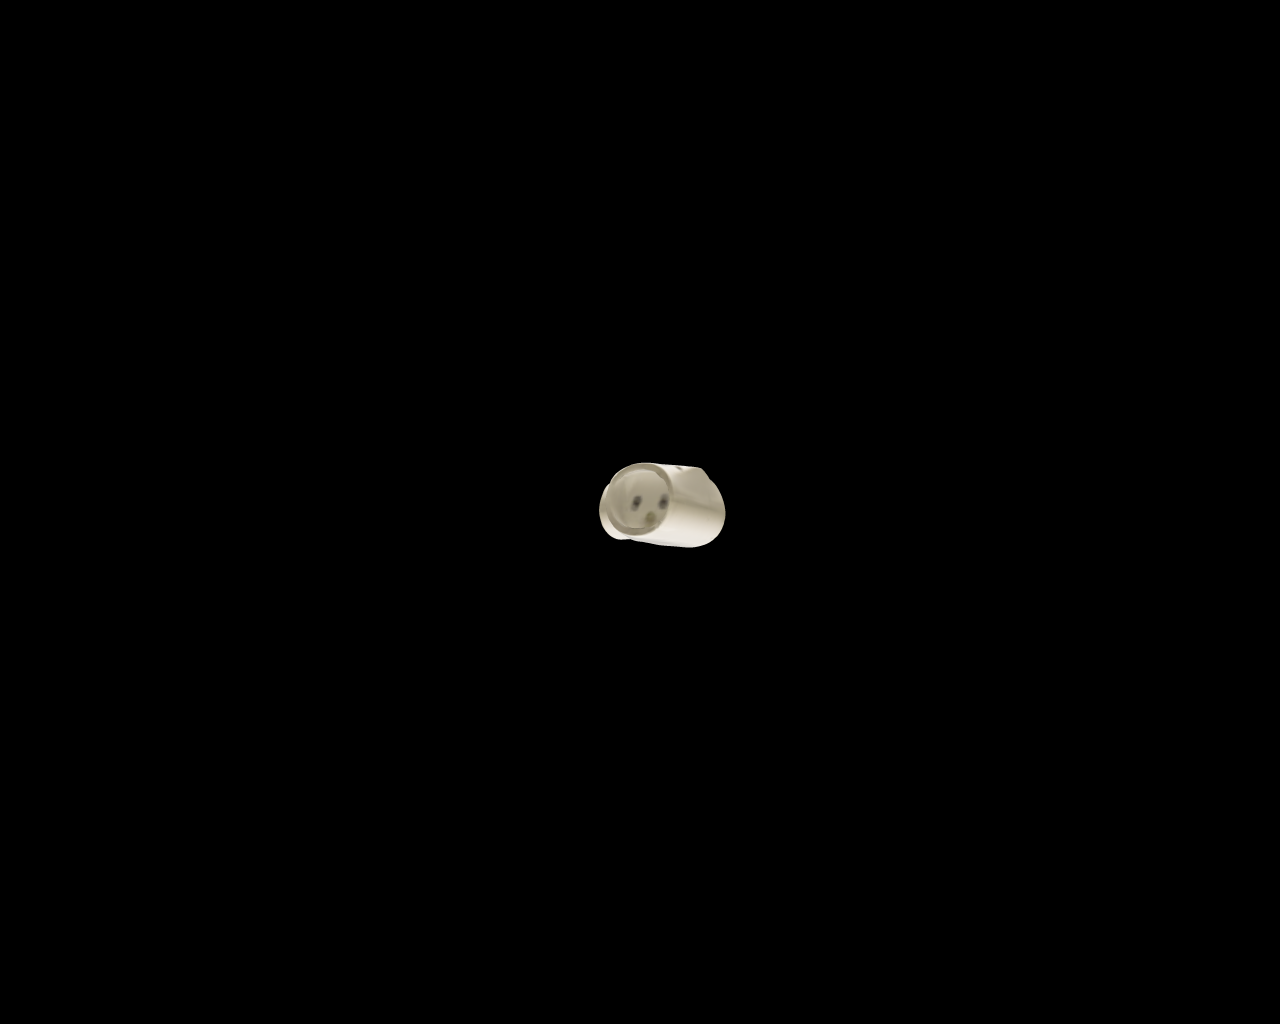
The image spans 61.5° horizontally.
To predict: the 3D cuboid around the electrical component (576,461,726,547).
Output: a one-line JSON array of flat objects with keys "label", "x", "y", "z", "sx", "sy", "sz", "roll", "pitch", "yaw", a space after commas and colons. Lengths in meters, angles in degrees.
[{"label": "electrical component", "x": 0.001, "y": -0.003, "z": 0.650, "sx": 0.079, "sy": 0.043, "sz": 0.077, "roll": -4, "pitch": -8, "yaw": 28}]
